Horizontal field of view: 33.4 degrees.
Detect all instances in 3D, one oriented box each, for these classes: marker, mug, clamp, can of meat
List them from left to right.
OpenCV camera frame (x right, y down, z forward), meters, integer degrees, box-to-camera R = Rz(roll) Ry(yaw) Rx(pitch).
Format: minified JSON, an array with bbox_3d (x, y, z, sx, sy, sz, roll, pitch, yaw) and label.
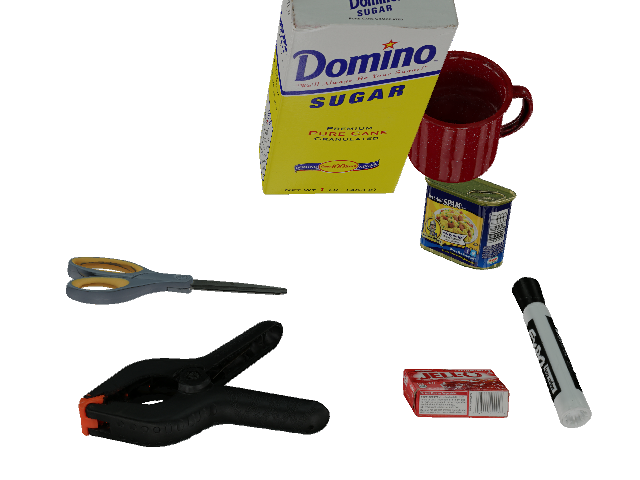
[{"bbox_3d":[-0.087,0.103,0.772,0.171,0.039,0.120,-3,26,-11],"label":"clamp"},{"bbox_3d":[0.161,-0.022,1.182,0.057,0.084,0.102,-16,30,-42],"label":"can of meat"},{"bbox_3d":[0.129,-0.107,0.935,0.117,0.093,0.081,-12,-37,-7],"label":"mug"},{"bbox_3d":[0.143,0.066,0.671,0.020,0.020,0.121,0,39,-8],"label":"marker"}]

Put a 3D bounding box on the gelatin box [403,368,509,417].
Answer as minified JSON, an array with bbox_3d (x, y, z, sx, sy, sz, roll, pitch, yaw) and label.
[{"bbox_3d":[0.126,0.142,1.006,0.089,0.030,0.073,1,8,-3],"label":"gelatin box"}]

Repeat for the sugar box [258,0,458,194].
[{"bbox_3d":[0.016,-0.089,0.648,0.093,0.048,0.176,-2,-26,-9],"label":"sugar box"}]

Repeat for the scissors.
[{"bbox_3d":[-0.138,0.044,0.957,0.202,0.016,0.096,9,20,10],"label":"scissors"}]
